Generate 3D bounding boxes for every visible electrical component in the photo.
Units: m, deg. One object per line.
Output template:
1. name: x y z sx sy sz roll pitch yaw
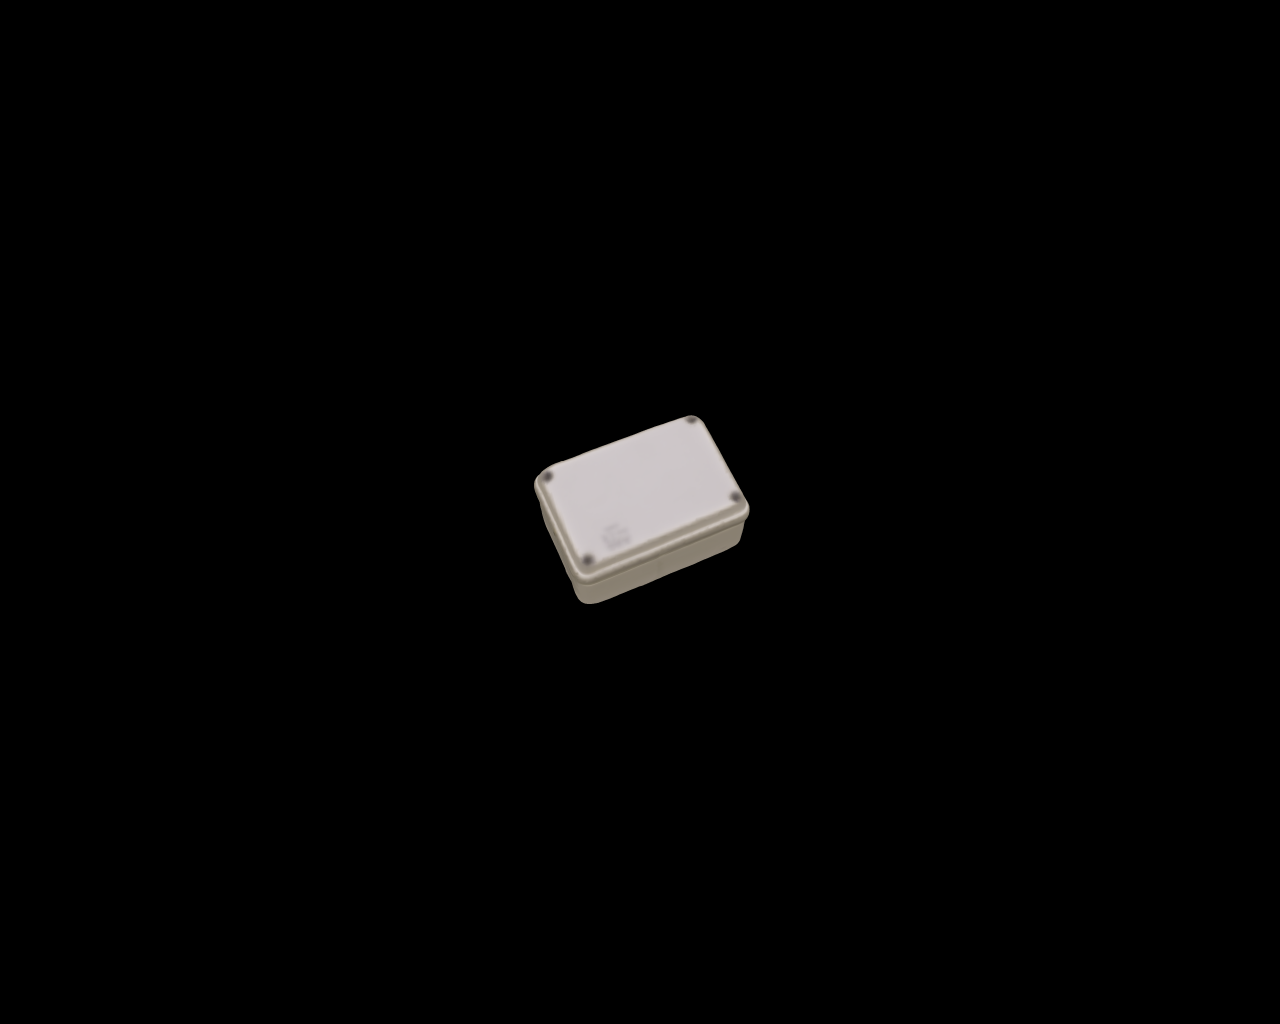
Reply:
1. electrical component: 0.001 -0.003 0.650 0.113 0.078 0.057 -22 -25 -10
